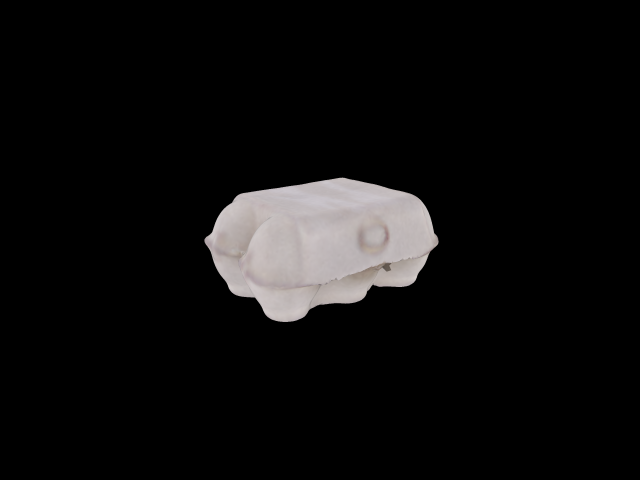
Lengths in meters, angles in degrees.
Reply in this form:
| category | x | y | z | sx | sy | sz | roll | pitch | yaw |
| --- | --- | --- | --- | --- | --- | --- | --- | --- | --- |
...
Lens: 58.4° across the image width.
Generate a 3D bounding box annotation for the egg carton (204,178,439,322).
| category | x | y | z | sx | sy | sz | roll | pitch | yaw |
| --- | --- | --- | --- | --- | --- | --- | --- | --- | --- |
| egg carton | 0.004 | 0.001 | 0.400 | 0.151 | 0.069 | 0.107 | -13 | 22 | -35 |
